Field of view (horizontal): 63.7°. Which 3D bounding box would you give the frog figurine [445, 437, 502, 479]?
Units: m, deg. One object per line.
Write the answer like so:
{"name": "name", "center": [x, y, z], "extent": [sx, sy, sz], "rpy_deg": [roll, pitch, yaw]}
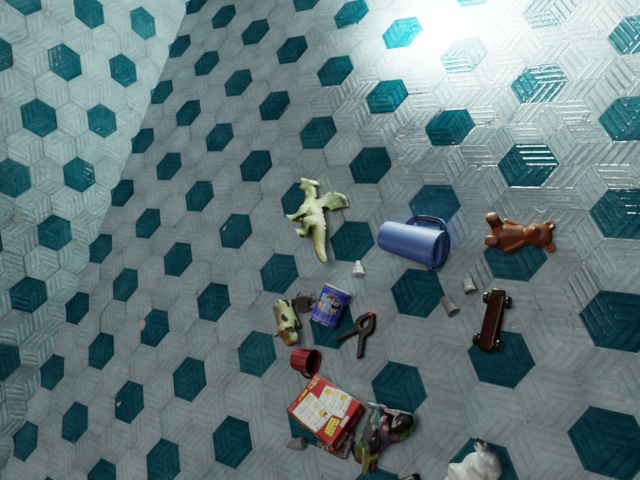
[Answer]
{"name": "frog figurine", "center": [0.431, 0.656, 1.449], "extent": [0.123, 0.161, 0.135], "rpy_deg": [41, -18, 9]}

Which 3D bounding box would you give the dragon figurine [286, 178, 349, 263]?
{"name": "dragon figurine", "center": [0.006, -0.106, 2.098], "extent": [0.243, 0.418, 0.120], "rpy_deg": [-38, -35, 1]}
